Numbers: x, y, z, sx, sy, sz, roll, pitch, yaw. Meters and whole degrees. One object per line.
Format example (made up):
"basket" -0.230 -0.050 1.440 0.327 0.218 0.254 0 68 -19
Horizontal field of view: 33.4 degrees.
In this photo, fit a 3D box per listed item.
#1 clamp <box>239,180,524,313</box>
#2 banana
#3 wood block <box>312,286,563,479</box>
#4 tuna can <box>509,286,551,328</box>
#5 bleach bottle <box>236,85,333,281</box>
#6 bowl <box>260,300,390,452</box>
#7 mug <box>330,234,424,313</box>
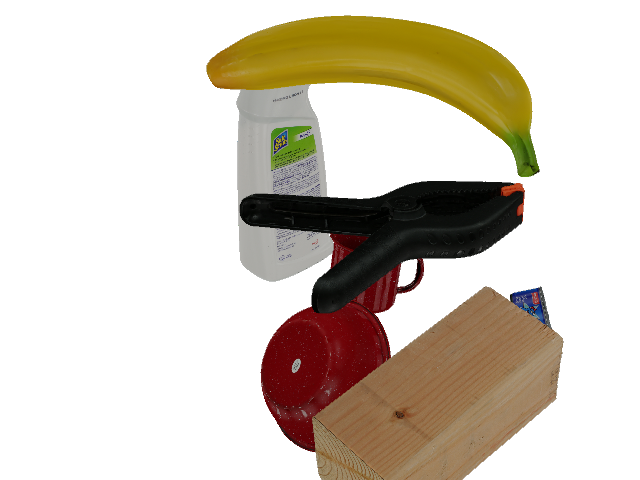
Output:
"clamp" 0.051 -0.014 0.786 0.209 0.036 0.165 -15 31 -24
"banana" 0.035 -0.094 0.593 0.198 0.069 0.037 17 -31 18
"wood block" 0.101 0.141 0.903 0.205 0.090 0.091 -33 50 -26
"tuna can" 0.218 0.092 1.085 0.034 0.086 0.086 -13 -3 12
"bleach bottle" -0.035 -0.085 1.058 0.102 0.251 0.068 -28 44 -35
"bowl" -0.008 0.130 1.080 0.162 0.162 0.055 0 -16 42
"mug" 0.065 0.035 1.269 0.117 0.081 0.093 3 24 -9
